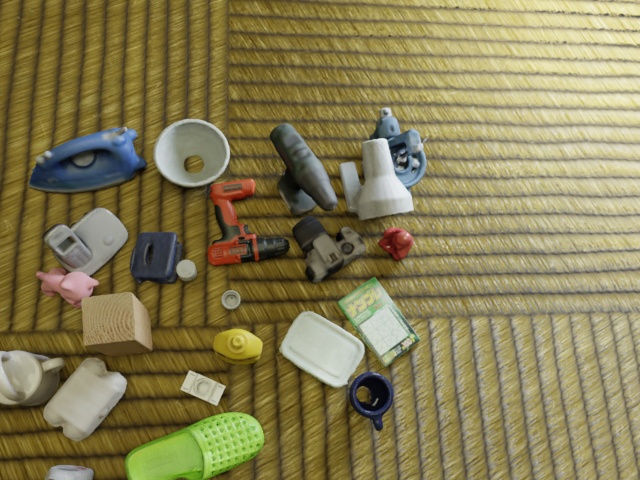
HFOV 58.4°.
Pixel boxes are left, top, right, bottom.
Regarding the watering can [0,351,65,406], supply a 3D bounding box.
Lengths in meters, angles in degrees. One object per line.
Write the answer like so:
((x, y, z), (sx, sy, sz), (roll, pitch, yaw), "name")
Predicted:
((-0.576, 0.264, 1.075), (0.101, 0.194, 0.173), (45, 73, 7), "watering can")

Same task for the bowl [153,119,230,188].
((-0.290, -0.187, 1.311), (0.167, 0.074, 0.167), (2, 73, -7), "bowl")

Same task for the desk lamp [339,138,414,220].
((0.119, -0.121, 1.275), (0.118, 0.213, 0.203), (-11, 75, -10), "desk lamp")

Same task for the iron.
((-0.520, -0.179, 1.242), (0.258, 0.141, 0.118), (-20, 77, -13), "iron")

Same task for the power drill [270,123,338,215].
((-0.038, -0.134, 1.260), (0.076, 0.208, 0.229), (-28, 79, -14), "power drill")

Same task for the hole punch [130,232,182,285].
((-0.354, 0.038, 1.227), (0.101, 0.091, 0.109), (6, 73, -6), "hole punch")

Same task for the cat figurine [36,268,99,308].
((-0.517, 0.092, 1.174), (0.128, 0.117, 0.067), (21, 72, -1), "cat figurine")

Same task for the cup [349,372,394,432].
((0.104, 0.339, 1.199), (0.092, 0.095, 0.118), (-12, 75, -11), "cup")

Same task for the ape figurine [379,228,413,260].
((0.182, 0.003, 1.311), (0.076, 0.092, 0.078), (-7, 75, -10), "ape figurine")

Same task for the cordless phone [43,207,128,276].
((-0.483, -0.010, 1.174), (0.094, 0.185, 0.148), (38, 72, 5), "cordless phone")

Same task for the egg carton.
((-0.465, 0.317, 1.140), (0.107, 0.069, 0.150), (35, 72, 3), "egg carton")

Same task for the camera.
((0.012, 0.005, 1.282), (0.143, 0.100, 0.137), (-32, 80, -15), "camera")

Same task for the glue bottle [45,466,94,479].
((-0.473, 0.440, 1.048), (0.078, 0.173, 0.037), (6, 73, -6), "glue bottle")

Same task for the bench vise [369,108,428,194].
((0.169, -0.214, 1.306), (0.122, 0.219, 0.207), (-29, 79, -15), "bench vise")
